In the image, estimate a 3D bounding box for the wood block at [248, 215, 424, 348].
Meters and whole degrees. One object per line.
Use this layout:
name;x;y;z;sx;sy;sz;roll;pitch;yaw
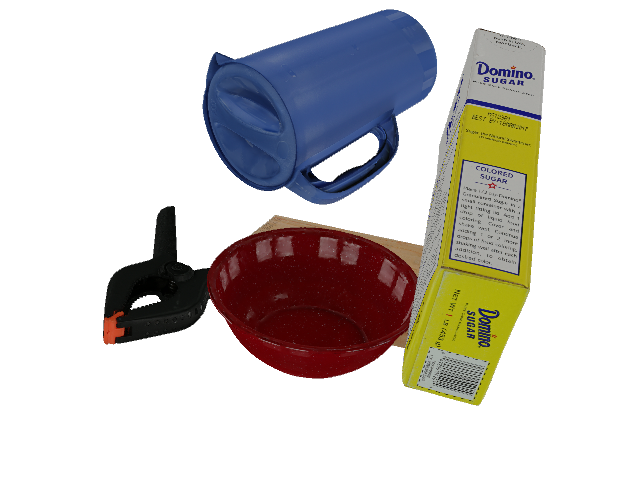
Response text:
wood block;0.026;0.045;1.186;0.206;0.091;0.090;12;23;17

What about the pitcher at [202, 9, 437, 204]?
pitcher;0.014;-0.146;1.096;0.145;0.149;0.242;16;35;42

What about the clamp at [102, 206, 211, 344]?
clamp;-0.144;0.034;1.024;0.165;0.036;0.209;27;36;26

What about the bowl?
bowl;-0.005;0.054;0.804;0.162;0.055;0.162;4;32;-3

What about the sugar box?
sugar box;0.079;-0.016;0.536;0.048;0.176;0.093;15;-42;3
